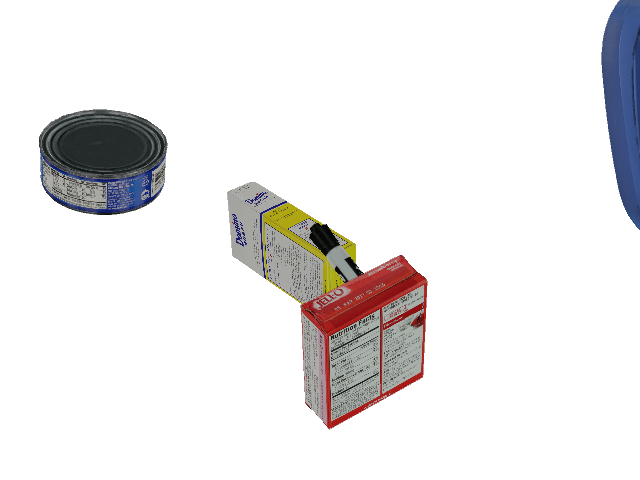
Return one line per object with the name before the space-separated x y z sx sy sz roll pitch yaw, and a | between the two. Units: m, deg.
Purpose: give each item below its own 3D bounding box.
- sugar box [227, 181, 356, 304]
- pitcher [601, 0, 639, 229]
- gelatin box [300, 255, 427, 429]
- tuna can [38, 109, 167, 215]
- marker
sugar box | -0.033 0.011 1.178 0.048 0.093 0.176 -25 41 -30
pitcher | 0.239 -0.051 0.602 0.149 0.243 0.145 -4 22 15
gelatin box | 0.026 0.060 0.634 0.073 0.089 0.030 -26 46 -24
tuna can | -0.149 -0.054 0.732 0.086 0.034 0.086 6 36 -4
marker | 0.030 0.033 0.884 0.020 0.121 0.020 -33 -17 -12
